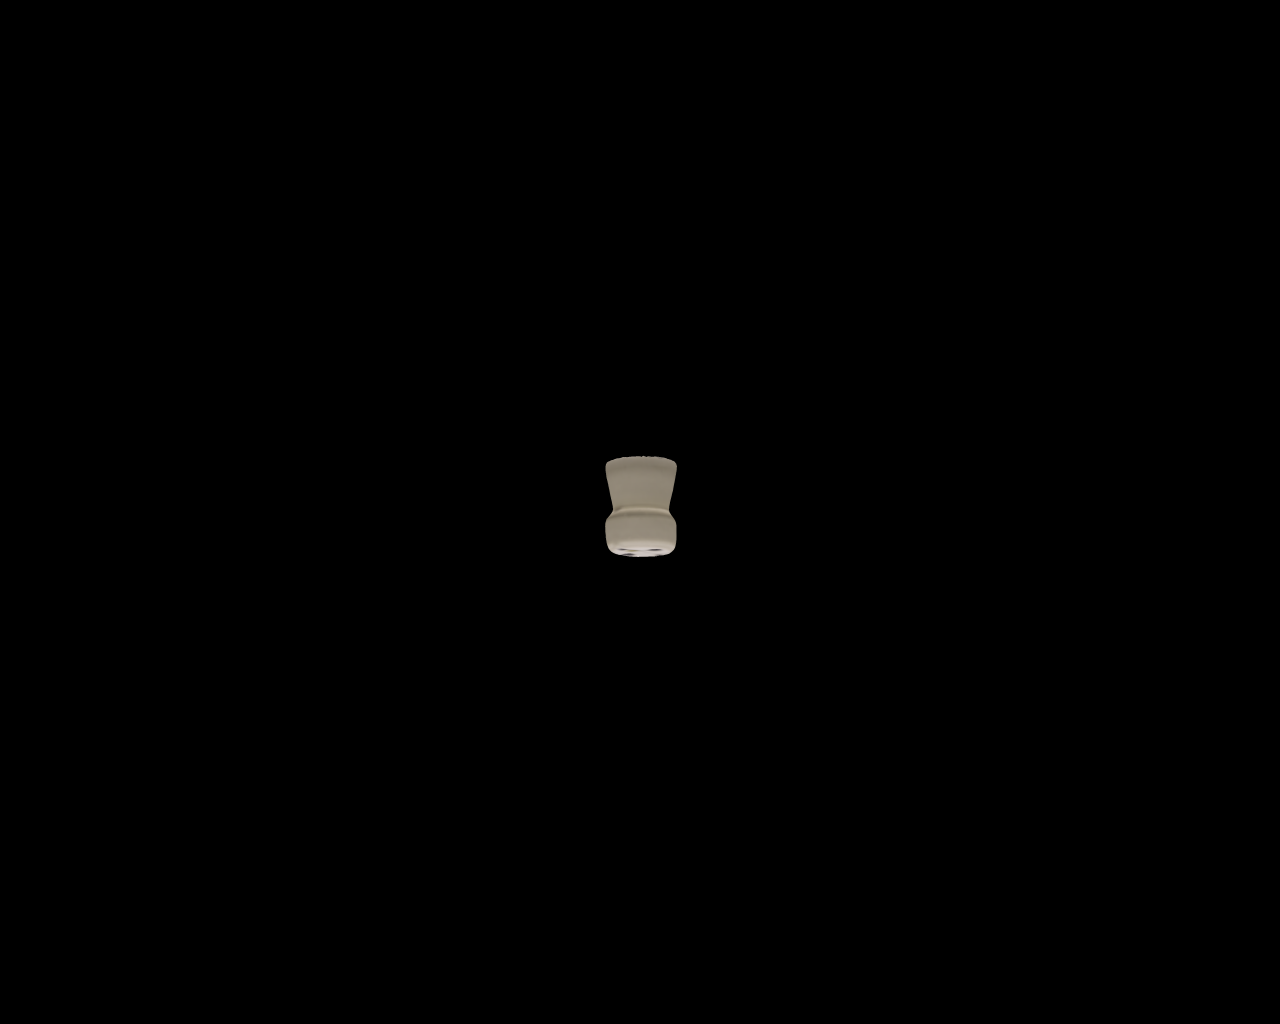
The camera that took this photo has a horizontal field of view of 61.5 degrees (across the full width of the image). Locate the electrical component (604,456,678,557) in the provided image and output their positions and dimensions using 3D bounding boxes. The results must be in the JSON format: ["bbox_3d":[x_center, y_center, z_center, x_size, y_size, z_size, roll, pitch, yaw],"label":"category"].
[{"bbox_3d":[0.001,-0.003,0.650,0.045,0.055,0.045,0,-11,0],"label":"electrical component"}]
